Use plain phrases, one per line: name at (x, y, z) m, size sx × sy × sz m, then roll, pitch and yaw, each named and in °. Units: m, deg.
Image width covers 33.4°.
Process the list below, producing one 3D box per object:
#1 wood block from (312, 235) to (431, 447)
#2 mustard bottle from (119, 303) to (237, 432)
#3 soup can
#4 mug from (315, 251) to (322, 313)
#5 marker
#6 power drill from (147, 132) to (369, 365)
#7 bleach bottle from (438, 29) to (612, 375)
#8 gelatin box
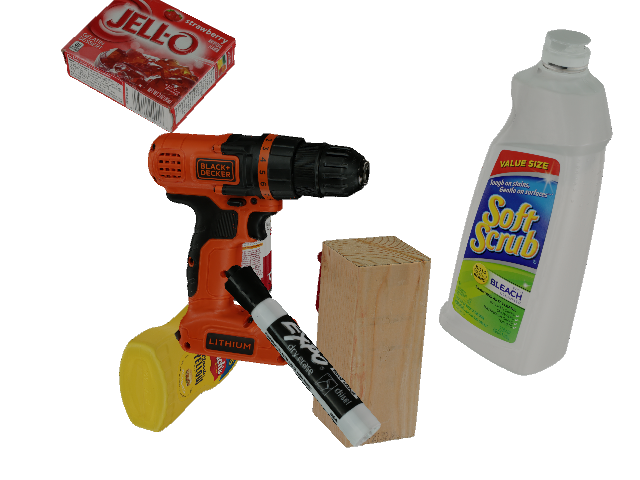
wood block at (0.054, 0.108, 1.163) m, size 0.090 × 0.206 × 0.091 m, roll -5°, pitch 19°, yaw -24°
mustard bottle at (-0.125, 0.111, 1.088) m, size 0.058 × 0.096 × 0.191 m, roll 10°, pitch 23°, yaw 26°
soup can at (-0.091, 0.011, 1.251) m, size 0.068 × 0.102 × 0.068 m, roll 1°, pitch 26°, yaw 0°
mug at (0.048, 0.067, 1.486) m, size 0.117 × 0.081 × 0.093 m, roll 18°, pitch 23°, yaw 27°
marker at (-0.012, 0.060, 0.581) m, size 0.020 × 0.121 × 0.020 m, roll -36°, pitch -19°, yaw -15°
power drill at (-0.051, 0.005, 0.875) m, size 0.185 × 0.188 × 0.057 m, roll 6°, pitch 15°, yaw 19°
bleach bottle at (0.149, -0.030, 0.767) m, size 0.067 × 0.251 × 0.103 m, roll -21°, pitch 39°, yaw -35°
gelatin box at (-0.112, -0.122, 0.703) m, size 0.089 × 0.073 × 0.030 m, roll 30°, pitch -30°, yaw 13°
